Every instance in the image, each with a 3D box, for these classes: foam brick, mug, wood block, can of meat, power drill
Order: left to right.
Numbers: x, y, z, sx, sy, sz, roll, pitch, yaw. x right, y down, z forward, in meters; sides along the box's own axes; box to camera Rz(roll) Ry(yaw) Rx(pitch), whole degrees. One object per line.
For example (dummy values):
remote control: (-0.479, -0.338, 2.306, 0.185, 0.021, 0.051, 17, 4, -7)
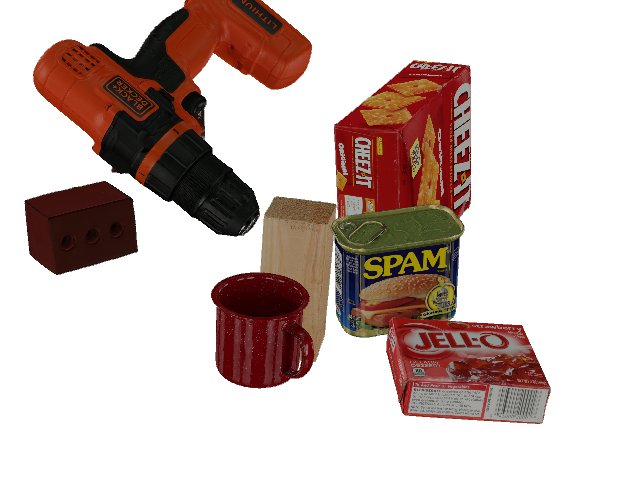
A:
foam brick: (-0.202, -0.012, 0.902, 0.078, 0.053, 0.051, -18, 31, -32)
power drill: (-0.084, -0.106, 0.772, 0.187, 0.184, 0.057, -49, -1, -43)
mug: (-0.050, 0.091, 1.014, 0.117, 0.081, 0.093, 24, 32, 36)
wood block: (-0.035, 0.053, 1.493, 0.090, 0.206, 0.090, 7, 22, 6)
can of meat: (0.061, 0.025, 0.853, 0.102, 0.084, 0.057, -8, 30, -12)

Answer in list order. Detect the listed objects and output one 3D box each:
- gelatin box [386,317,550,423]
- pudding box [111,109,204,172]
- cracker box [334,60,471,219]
gelatin box: (0.089, 0.078, 0.658, 0.089, 0.030, 0.073, 5, 25, -6)
pudding box: (-0.164, -0.103, 1.088, 0.090, 0.039, 0.113, 5, 26, -9)
cracker box: (0.087, -0.068, 1.044, 0.072, 0.164, 0.213, 9, 28, 24)
